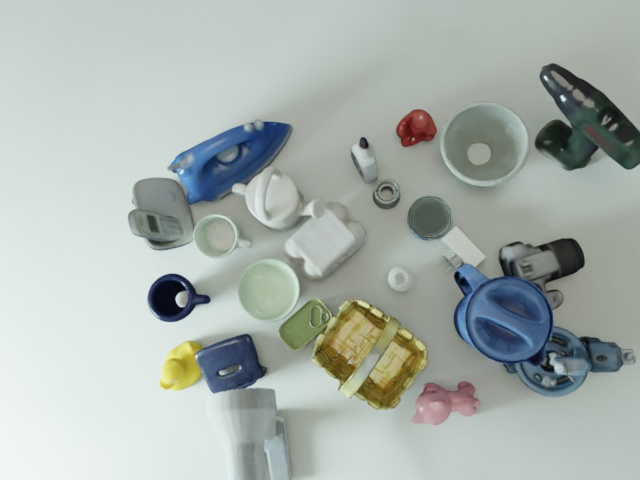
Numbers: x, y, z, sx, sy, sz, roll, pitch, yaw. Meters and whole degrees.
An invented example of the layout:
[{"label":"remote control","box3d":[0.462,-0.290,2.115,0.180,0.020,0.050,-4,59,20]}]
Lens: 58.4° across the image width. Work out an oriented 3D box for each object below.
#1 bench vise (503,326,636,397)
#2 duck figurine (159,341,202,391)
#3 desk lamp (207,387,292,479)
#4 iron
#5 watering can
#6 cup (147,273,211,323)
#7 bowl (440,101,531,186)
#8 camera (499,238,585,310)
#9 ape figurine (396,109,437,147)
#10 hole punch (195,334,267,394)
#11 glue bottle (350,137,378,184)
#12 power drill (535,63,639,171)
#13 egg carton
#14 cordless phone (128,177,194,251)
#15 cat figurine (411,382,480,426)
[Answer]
[{"label":"bench vise","box3d":[0.432,0.194,0.974,0.207,0.220,0.121,-22,81,2]},{"label":"duck figurine","box3d":[-0.270,0.242,1.094,0.077,0.086,0.104,33,86,8]},{"label":"desk lamp","box3d":[-0.118,0.353,1.002,0.118,0.213,0.203,-10,82,4]},{"label":"iron","box3d":[-0.175,-0.178,1.113,0.258,0.141,0.118,-31,81,0]},{"label":"watering can","box3d":[-0.079,-0.079,1.065,0.172,0.194,0.101,-7,82,4]},{"label":"cup","box3d":[-0.260,0.113,1.106,0.117,0.095,0.092,1,83,5]},{"label":"bowl","box3d":[0.312,-0.178,1.106,0.167,0.075,0.167,-1,82,5]},{"label":"camera","box3d":[0.418,0.059,1.053,0.137,0.101,0.143,-19,81,2]},{"label":"ape figurine","box3d":[0.191,-0.224,1.114,0.077,0.092,0.076,22,85,8]},{"label":"hole punch","box3d":[-0.168,0.236,1.084,0.108,0.091,0.101,-21,81,2]},{"label":"glue bottle","box3d":[0.083,-0.160,1.073,0.037,0.173,0.078,-25,81,2]},{"label":"power drill","box3d":[0.465,-0.203,1.029,0.229,0.208,0.075,40,87,9]},{"label":"egg carton","box3d":[0.010,0.004,1.110,0.150,0.069,0.107,-43,81,-2]},{"label":"cordless phone","box3d":[-0.317,-0.057,1.087,0.094,0.185,0.147,-21,81,2]},{"label":"cat figurine","box3d":[0.224,0.296,1.030,0.127,0.118,0.067,-6,82,4]}]
